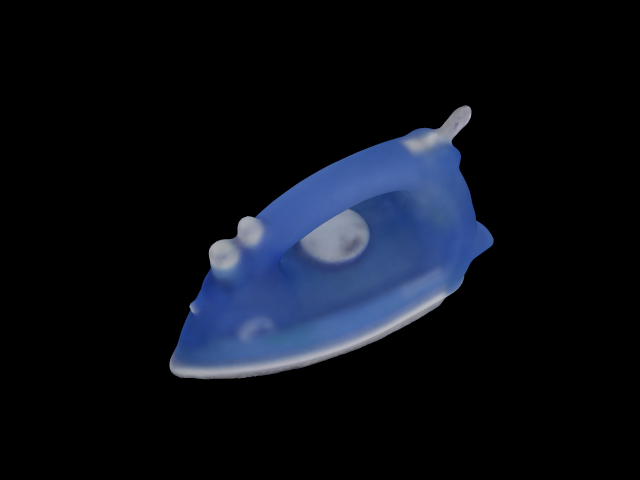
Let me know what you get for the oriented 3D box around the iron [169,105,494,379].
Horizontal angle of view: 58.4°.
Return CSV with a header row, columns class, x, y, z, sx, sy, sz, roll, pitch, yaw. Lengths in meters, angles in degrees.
class,x,y,z,sx,sy,sz,roll,pitch,yaw
iron,0.004,0.001,0.400,0.259,0.141,0.118,-27,56,-19
